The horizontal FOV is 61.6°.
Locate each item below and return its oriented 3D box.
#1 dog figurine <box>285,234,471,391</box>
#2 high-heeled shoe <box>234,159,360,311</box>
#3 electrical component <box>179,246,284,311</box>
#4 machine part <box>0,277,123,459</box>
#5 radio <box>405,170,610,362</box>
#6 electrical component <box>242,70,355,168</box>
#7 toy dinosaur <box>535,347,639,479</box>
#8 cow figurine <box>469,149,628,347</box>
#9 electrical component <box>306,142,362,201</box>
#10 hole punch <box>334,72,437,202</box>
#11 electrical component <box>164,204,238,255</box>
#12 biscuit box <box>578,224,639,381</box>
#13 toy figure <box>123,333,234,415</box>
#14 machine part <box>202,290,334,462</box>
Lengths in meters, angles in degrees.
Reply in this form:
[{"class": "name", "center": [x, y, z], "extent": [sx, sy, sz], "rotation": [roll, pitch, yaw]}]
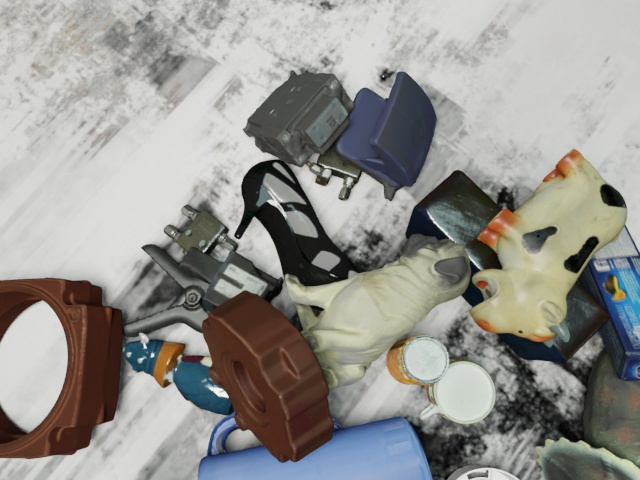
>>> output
[{"class": "dog figurine", "center": [0.073, 0.085, 0.595], "extent": [0.191, 0.172, 0.121], "rotation": [-16, 61, -4]}, {"class": "high-heeled shoe", "center": [-0.001, -0.002, 0.697], "extent": [0.249, 0.086, 0.145], "rotation": [34, 50, -8]}, {"class": "electrical component", "center": [-0.111, 0.056, 0.651], "extent": [0.119, 0.047, 0.075], "rotation": [24, 66, 3]}, {"class": "machine part", "center": [-0.345, 0.147, 0.633], "extent": [0.201, 0.087, 0.201], "rotation": [-3, 78, 12]}, {"class": "radio", "center": [0.206, 0.036, 0.635], "extent": [0.073, 0.131, 0.230], "rotation": [-40, 79, -8]}, {"class": "electrical component", "center": [-0.024, -0.158, 0.691], "extent": [0.115, 0.058, 0.134], "rotation": [-52, 39, -9]}, {"class": "toy dinosaur", "center": [0.373, 0.185, 0.609], "extent": [0.192, 0.131, 0.405], "rotation": [22, 72, 6]}, {"class": "cow figurine", "center": [0.224, 0.018, 0.531], "extent": [0.195, 0.085, 0.127], "rotation": [-42, 73, -9]}, {"class": "electrical component", "center": [0.024, -0.113, 0.720], "extent": [0.078, 0.045, 0.102], "rotation": [27, 79, 9]}, {"class": "hole punch", "center": [0.098, -0.136, 0.685], "extent": [0.115, 0.092, 0.142], "rotation": [28, 73, -23]}, {"class": "electrical component", "center": [-0.157, -0.004, 0.711], "extent": [0.094, 0.021, 0.063], "rotation": [36, 81, 8]}, {"class": "biscuit box", "center": [0.341, 0.057, 0.614], "extent": [0.059, 0.062, 0.203], "rotation": [-8, 48, 10]}, {"class": "toy figure", "center": [-0.168, 0.162, 0.656], "extent": [0.155, 0.057, 0.064], "rotation": [24, 73, 12]}, {"class": "machine part", "center": [-0.058, 0.141, 0.553], "extent": [0.056, 0.179, 0.179], "rotation": [-27, 76, -31]}]
